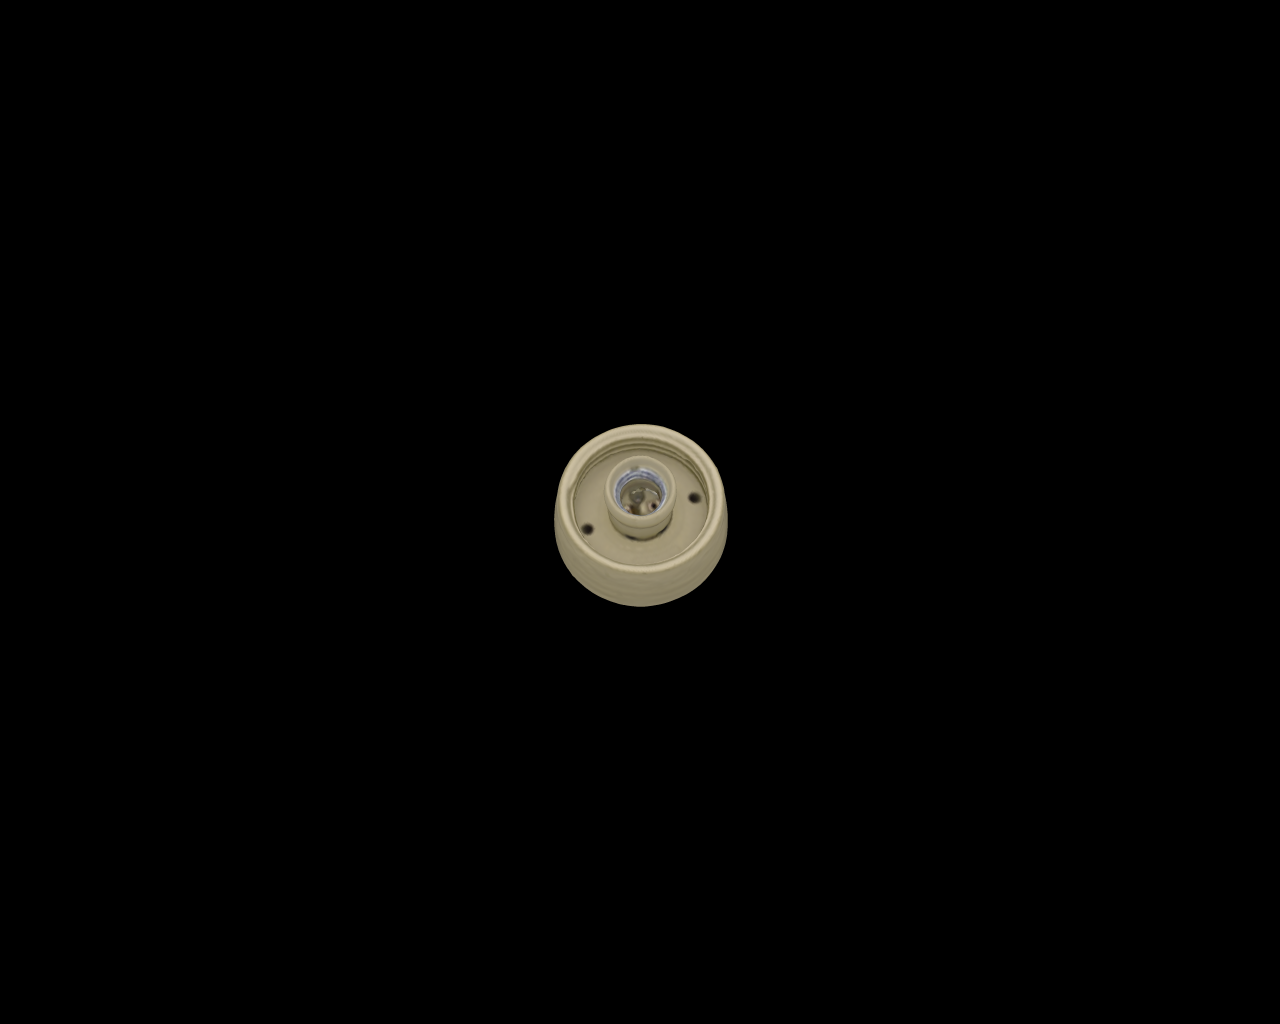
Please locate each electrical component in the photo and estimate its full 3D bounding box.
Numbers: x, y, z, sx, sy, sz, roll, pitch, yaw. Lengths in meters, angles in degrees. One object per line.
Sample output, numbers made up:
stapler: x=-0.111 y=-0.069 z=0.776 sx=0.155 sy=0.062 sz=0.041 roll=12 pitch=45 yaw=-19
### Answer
electrical component: x=0.001 y=-0.003 z=0.650 sx=0.108 sy=0.108 sz=0.060 roll=0 pitch=-24 yaw=0
